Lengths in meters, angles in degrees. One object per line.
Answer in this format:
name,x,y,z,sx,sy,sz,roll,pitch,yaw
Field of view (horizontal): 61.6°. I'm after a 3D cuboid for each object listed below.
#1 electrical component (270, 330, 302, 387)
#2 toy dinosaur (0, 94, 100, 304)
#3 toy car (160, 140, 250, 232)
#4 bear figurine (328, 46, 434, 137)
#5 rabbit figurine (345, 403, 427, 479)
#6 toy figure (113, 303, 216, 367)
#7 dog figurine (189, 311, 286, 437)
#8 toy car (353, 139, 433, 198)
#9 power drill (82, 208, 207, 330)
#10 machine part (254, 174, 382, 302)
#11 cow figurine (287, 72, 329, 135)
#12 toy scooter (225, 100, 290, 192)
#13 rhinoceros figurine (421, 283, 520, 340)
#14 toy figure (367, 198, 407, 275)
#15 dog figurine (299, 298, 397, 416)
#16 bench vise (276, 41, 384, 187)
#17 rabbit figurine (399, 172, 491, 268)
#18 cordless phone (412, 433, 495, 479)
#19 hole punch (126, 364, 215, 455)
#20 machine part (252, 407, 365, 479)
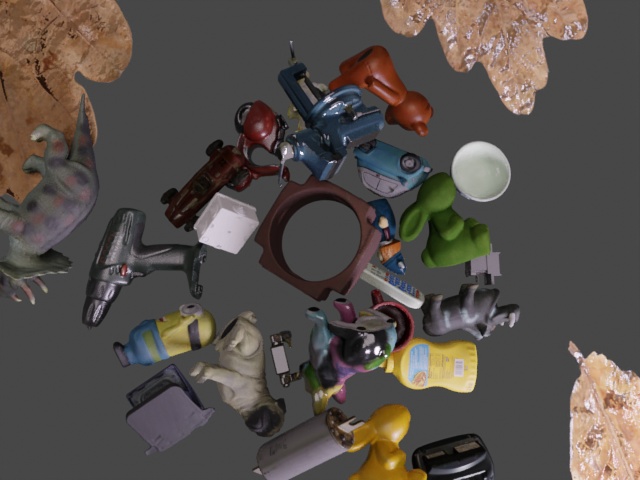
electrical component,-0.065,0.221,0.999,0.045,0.078,0.102,-14,77,-5
toy dinosaur,-0.487,-0.071,0.985,0.192,0.131,0.405,35,78,-13
toy car,-0.221,-0.098,1.008,0.202,0.053,0.089,-40,90,16
bear figurine,0.132,-0.283,1.070,0.195,0.132,0.120,46,44,-27
rabbit figurine,0.114,0.388,0.995,0.162,0.121,0.173,10,69,6
toy figure,-0.280,0.178,0.985,0.180,0.082,0.089,-26,121,-14
dog figurine,-0.119,0.248,0.994,0.190,0.121,0.172,40,84,-15
toy car,0.131,-0.134,1.047,0.162,0.109,0.102,21,100,6
power drill,-0.321,0.062,1.003,0.207,0.086,0.232,7,80,4
machine part,-0.002,-0.003,1.002,0.201,0.087,0.201,30,86,16
cow figurine,-0.014,-0.251,1.063,0.098,0.068,0.167,4,86,-10
toy scooter,-0.108,-0.173,1.032,0.135,0.075,0.183,15,87,17
rhinoceros figurine,0.291,0.140,1.041,0.190,0.073,0.112,-7,83,-5
toy figure,0.129,-0.004,1.050,0.058,0.064,0.154,-16,89,31
dog figurine,0.042,0.223,0.954,0.108,0.192,0.219,-19,119,-46
bench vise,-0.011,-0.229,0.970,0.224,0.128,0.240,-28,76,-14
rabbit figurine,0.230,-0.042,1.038,0.159,0.121,0.170,-18,101,14
cordless phone,0.260,0.470,1.009,0.147,0.089,0.184,-12,96,-7
hole punch,-0.281,0.304,0.979,0.142,0.092,0.115,-34,117,-10
machine part,-0.027,0.365,0.953,0.243,0.079,0.079,-34,87,22
